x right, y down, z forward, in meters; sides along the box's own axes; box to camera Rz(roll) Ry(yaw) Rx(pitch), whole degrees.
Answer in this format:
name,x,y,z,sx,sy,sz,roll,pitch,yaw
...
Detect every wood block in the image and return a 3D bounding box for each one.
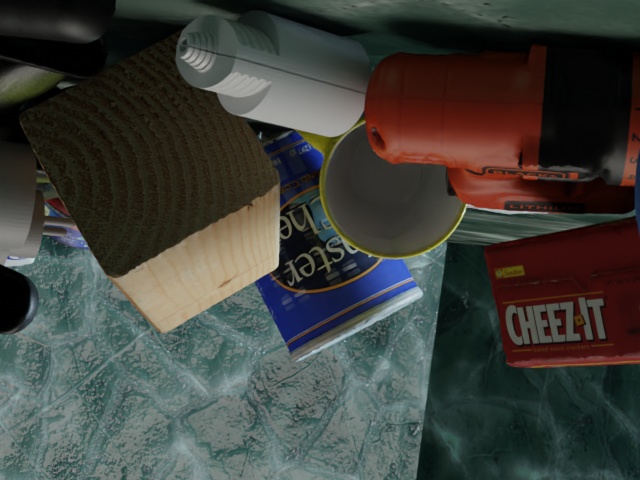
name,x,y,z,sx,sy,sz,roll,pitch,yaw
wood block,-0.080,-0.019,0.575,0.090,0.090,0.206,-30,171,-8

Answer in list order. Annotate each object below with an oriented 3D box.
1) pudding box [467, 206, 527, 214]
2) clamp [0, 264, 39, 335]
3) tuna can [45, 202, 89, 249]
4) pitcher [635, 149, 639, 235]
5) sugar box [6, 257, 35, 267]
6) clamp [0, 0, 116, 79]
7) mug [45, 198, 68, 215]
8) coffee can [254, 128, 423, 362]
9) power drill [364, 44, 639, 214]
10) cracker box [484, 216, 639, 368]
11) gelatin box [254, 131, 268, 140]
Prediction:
name,x,y,z,sx,sy,sz,roll,pitch,yaw
pudding box,0.141,-0.046,0.913,0.090,0.039,0.113,7,-179,-8
clamp,-0.226,-0.014,0.457,0.164,0.036,0.210,27,174,-34
tuna can,-0.200,-0.033,0.895,0.086,0.034,0.086,19,-140,-17
pitcher,0.225,-0.006,0.335,0.242,0.149,0.145,12,-168,-34
sugar box,-0.284,-0.015,0.853,0.093,0.048,0.176,-4,164,-9
clamp,-0.160,-0.093,0.418,0.171,0.039,0.120,11,173,-4
mug,-0.184,-0.057,0.831,0.081,0.093,0.117,13,-139,-17
coffee can,-0.005,0.001,0.752,0.103,0.140,0.103,-27,174,-4
power drill,0.122,-0.046,0.486,0.184,0.057,0.187,6,177,11
cracker box,0.217,0.012,0.537,0.213,0.072,0.164,-9,177,-39
gelatin box,-0.041,-0.044,0.862,0.073,0.030,0.089,27,149,17
